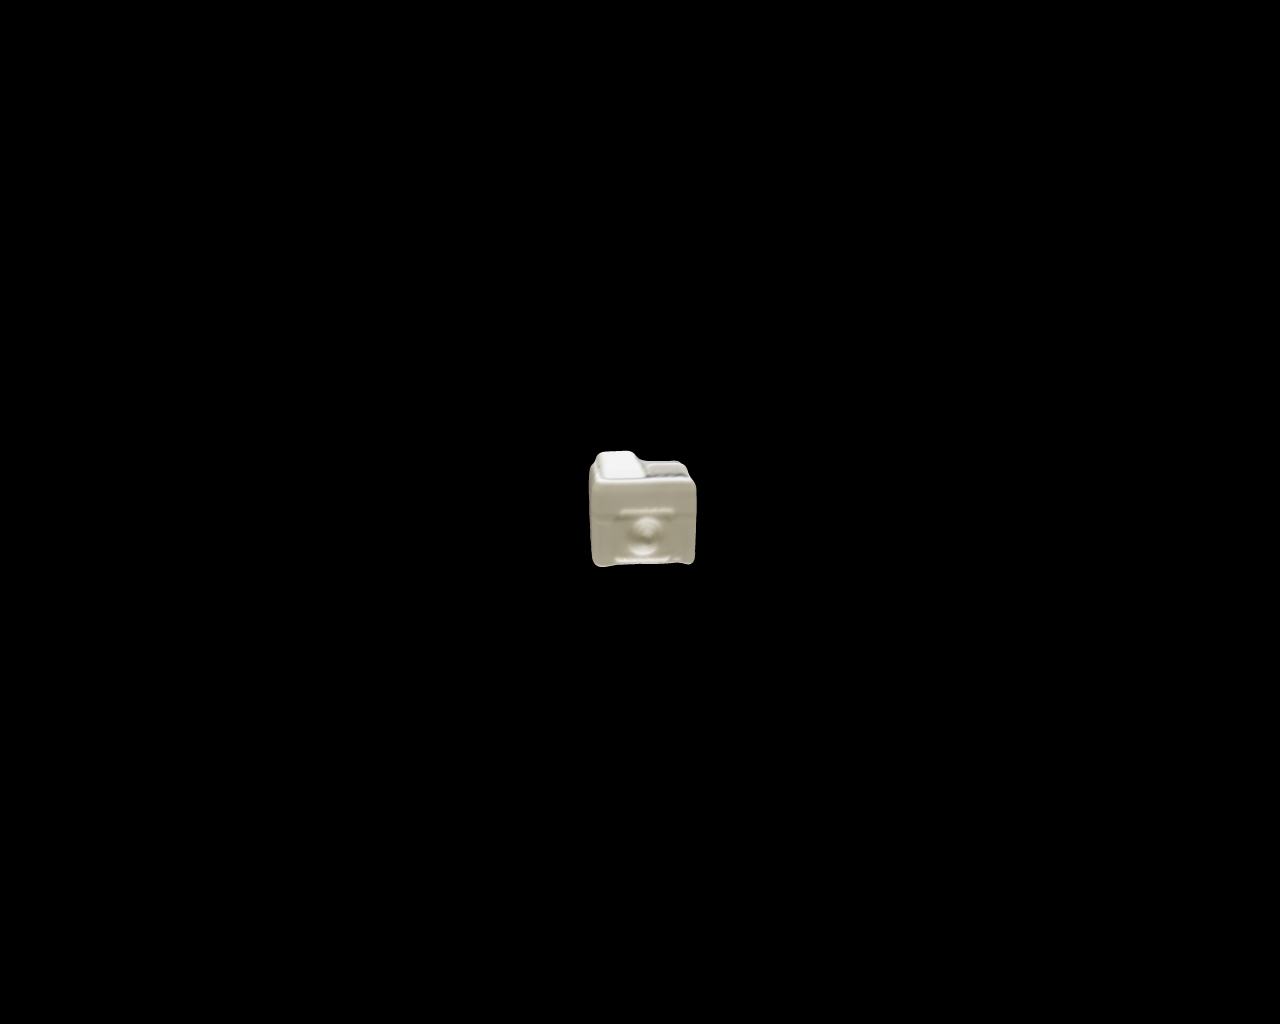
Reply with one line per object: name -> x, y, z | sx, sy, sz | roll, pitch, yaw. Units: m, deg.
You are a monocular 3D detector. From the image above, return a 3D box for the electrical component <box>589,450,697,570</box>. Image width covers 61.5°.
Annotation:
electrical component -> 0.001, -0.003, 0.650 | 0.062, 0.061, 0.096 | -1, 11, -4
